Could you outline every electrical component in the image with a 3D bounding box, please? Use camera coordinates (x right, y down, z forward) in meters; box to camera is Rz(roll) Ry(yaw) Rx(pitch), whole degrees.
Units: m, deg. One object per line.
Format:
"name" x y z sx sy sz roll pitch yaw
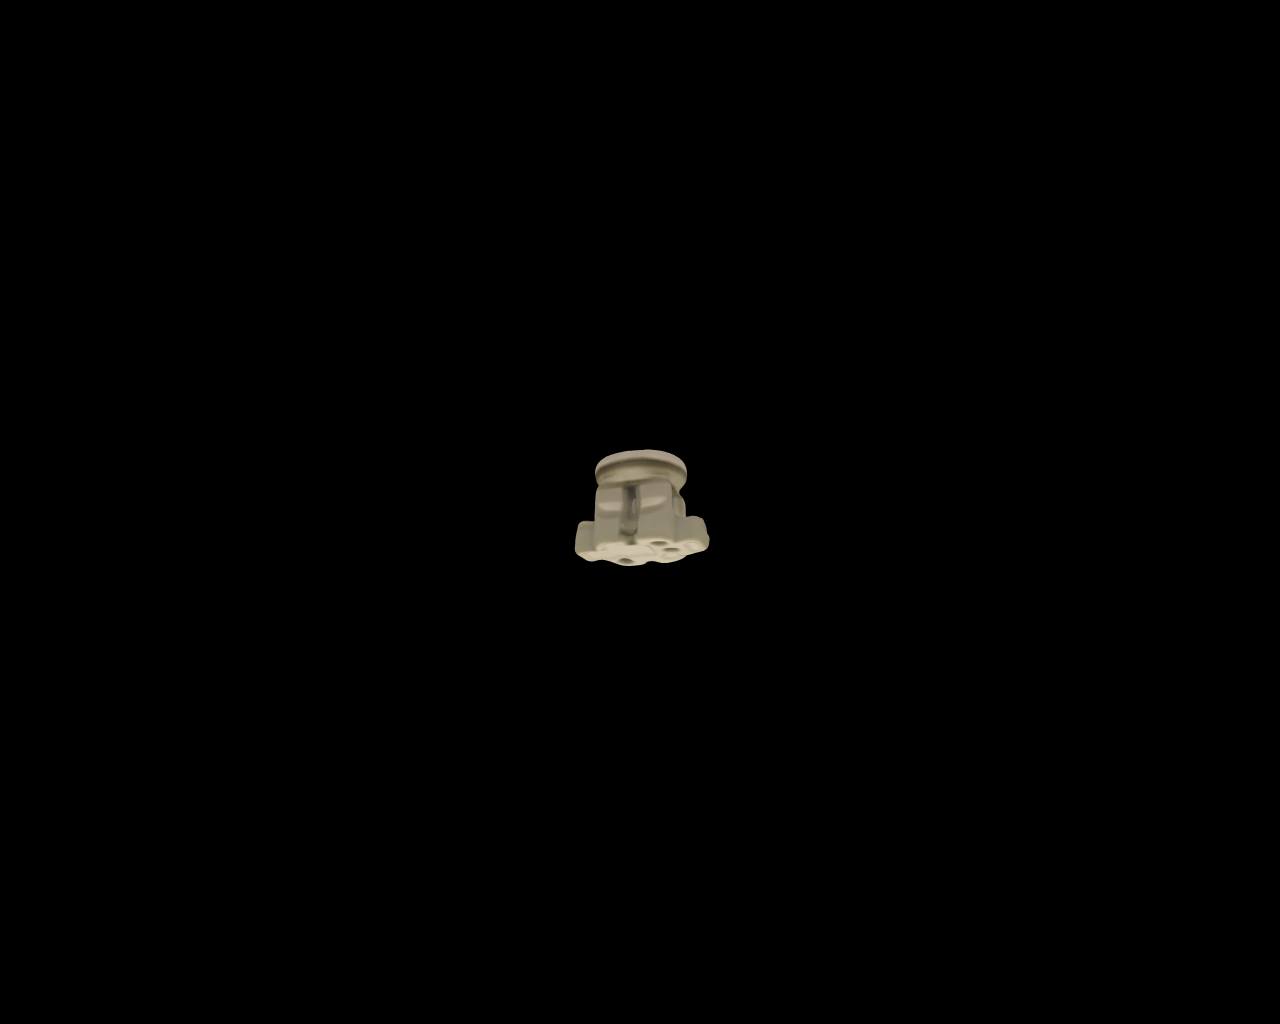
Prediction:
"electrical component" 0.001 -0.003 0.650 0.078 0.057 0.058 -6 -19 16
